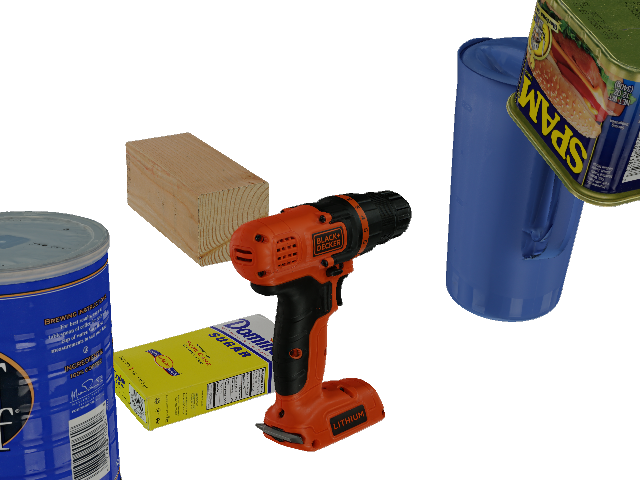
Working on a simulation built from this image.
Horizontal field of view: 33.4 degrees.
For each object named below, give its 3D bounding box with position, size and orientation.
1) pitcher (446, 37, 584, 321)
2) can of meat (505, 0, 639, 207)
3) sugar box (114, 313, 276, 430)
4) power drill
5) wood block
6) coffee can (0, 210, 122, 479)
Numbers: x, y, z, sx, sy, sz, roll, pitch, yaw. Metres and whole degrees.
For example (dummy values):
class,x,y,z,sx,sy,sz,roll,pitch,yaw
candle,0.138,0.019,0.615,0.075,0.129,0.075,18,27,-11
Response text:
class,x,y,z,sx,sy,sz,roll,pitch,yaw
pitcher,0.178,-0.047,0.938,0.145,0.243,0.149,20,34,27
can of meat,0.147,-0.083,0.559,0.057,0.084,0.102,-13,48,-17
sugar box,-0.112,0.127,1.066,0.175,0.048,0.093,-16,32,-30
power drill,0.009,0.058,0.844,0.184,0.188,0.057,-15,16,-43
wood block,-0.151,-0.054,1.278,0.090,0.090,0.206,-12,27,-30
coffee can,-0.155,0.065,0.540,0.103,0.140,0.103,0,17,0
